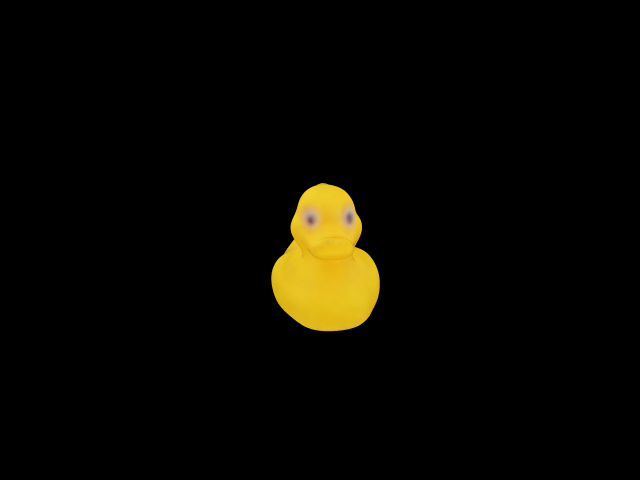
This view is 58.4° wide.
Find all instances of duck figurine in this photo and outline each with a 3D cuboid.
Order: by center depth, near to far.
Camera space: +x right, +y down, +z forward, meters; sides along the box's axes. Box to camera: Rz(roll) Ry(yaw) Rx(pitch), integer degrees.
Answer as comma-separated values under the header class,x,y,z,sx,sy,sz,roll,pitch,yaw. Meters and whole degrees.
class,x,y,z,sx,sy,sz,roll,pitch,yaw
duck figurine,0.004,0.001,0.400,0.077,0.086,0.104,-3,26,-6
